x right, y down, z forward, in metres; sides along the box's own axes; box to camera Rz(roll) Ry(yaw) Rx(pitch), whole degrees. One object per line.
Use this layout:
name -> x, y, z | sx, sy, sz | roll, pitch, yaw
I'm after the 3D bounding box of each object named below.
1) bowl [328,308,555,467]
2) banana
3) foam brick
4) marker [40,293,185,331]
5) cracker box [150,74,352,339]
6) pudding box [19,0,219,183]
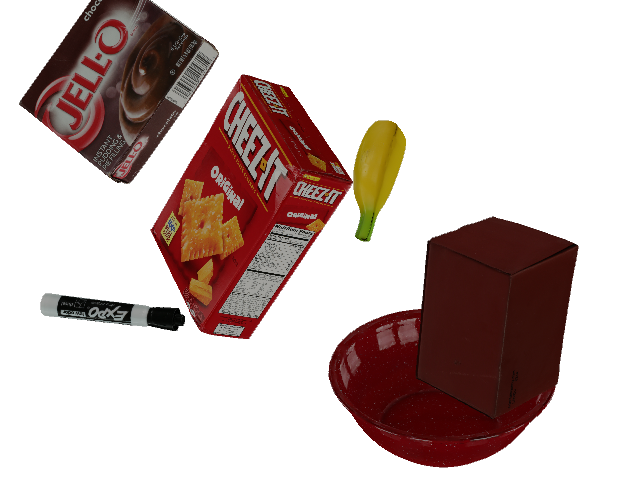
bowl -> 0.087, 0.114, 0.774 | 0.162, 0.055, 0.162 | -1, 29, 1
banana -> 0.047, -0.068, 0.902 | 0.037, 0.070, 0.197 | 25, 24, -1
foam brick -> 0.083, 0.035, 0.512 | 0.052, 0.078, 0.051 | -18, 31, -39
marker -> -0.168, 0.058, 0.866 | 0.121, 0.020, 0.020 | 5, 1, 13
cracker box -> -0.078, -0.033, 1.079 | 0.071, 0.214, 0.164 | 10, 35, -38
pudding box -> -0.136, -0.109, 0.723 | 0.090, 0.113, 0.039 | 37, 2, 17
